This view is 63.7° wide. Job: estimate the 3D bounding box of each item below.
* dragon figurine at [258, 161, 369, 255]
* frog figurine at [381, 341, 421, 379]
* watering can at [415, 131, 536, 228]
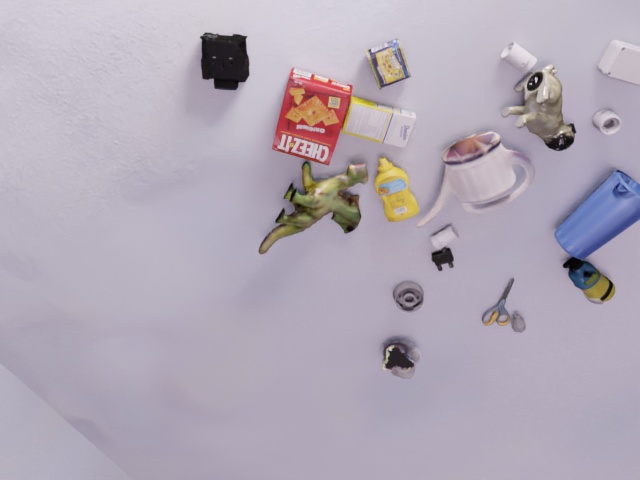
[{"bbox_3d":[0.005,-0.075,1.480,0.242,0.125,0.402,21,125,-17],"label":"dragon figurine"},{"bbox_3d":[0.287,0.415,1.783,0.136,0.125,0.157,-31,152,15],"label":"frog figurine"},{"bbox_3d":[0.388,-0.157,1.375,0.345,0.106,0.221,-21,118,18],"label":"watering can"}]
